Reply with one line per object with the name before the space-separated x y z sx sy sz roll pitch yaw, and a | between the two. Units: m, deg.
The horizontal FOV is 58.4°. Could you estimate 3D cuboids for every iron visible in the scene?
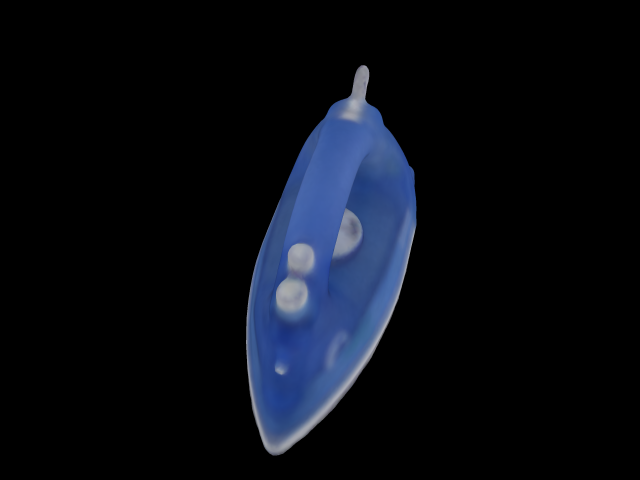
iron | 0.004 0.001 0.400 0.118 0.141 0.258 11 51 9
